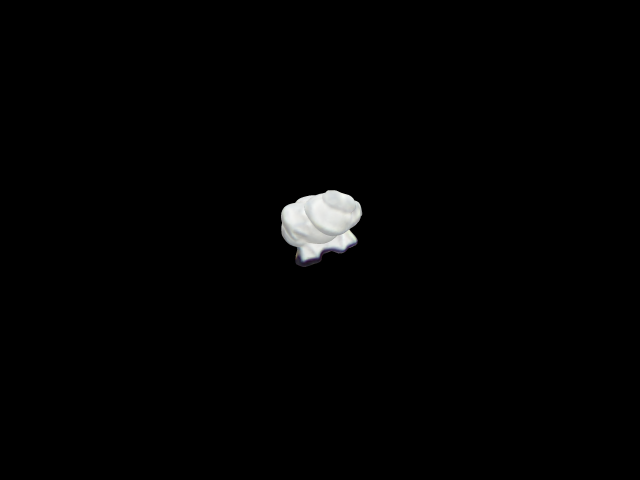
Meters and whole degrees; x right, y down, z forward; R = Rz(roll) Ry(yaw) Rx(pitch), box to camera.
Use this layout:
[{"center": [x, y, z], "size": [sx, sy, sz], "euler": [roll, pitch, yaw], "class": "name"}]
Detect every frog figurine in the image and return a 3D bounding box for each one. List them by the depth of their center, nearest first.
[{"center": [0.003, -0.043, 0.850], "size": [0.137, 0.125, 0.156], "euler": [-3, -34, -2], "class": "frog figurine"}]
